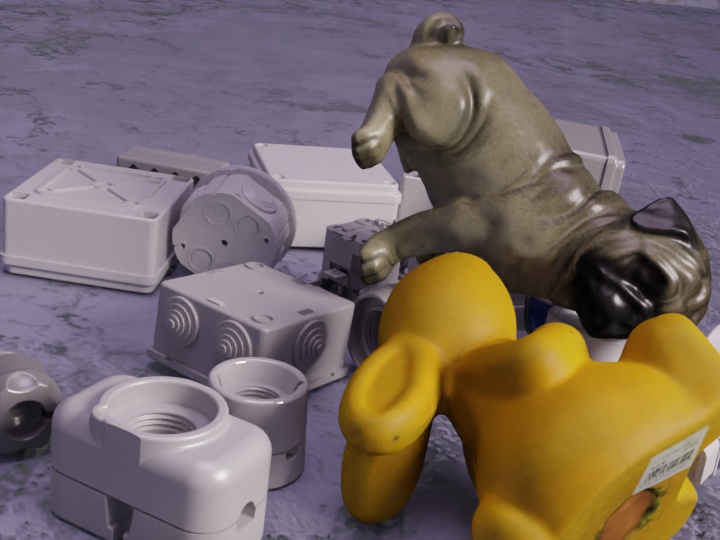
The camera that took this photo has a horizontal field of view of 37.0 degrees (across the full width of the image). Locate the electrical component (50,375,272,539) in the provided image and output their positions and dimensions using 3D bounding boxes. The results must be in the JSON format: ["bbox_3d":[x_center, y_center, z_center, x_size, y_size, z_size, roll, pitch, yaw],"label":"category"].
[{"bbox_3d":[-0.089,0.086,0.480,0.095,0.059,0.054,18,23,24],"label":"electrical component"}]

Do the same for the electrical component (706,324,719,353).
[{"bbox_3d":[0.246,0.068,0.654,0.074,0.052,0.138,23,26,35],"label":"electrical component"}]

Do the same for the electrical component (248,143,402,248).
[{"bbox_3d":[-0.033,-0.061,0.883,0.109,0.056,0.108,2,22,-15],"label":"electrical component"}]

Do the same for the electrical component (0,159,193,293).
[{"bbox_3d":[-0.183,-0.034,0.763,0.109,0.056,0.108,9,21,3],"label":"electrical component"}]

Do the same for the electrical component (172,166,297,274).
[{"bbox_3d":[-0.088,-0.028,0.751,0.080,0.080,0.051,10,26,6],"label":"electrical component"}]

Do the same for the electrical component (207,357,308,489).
[{"bbox_3d":[-0.053,0.075,0.539,0.055,0.047,0.055,7,21,-3],"label":"electrical component"}]

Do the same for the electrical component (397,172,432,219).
[{"bbox_3d":[0.090,-0.062,0.928,0.109,0.056,0.108,10,21,5],"label":"electrical component"}]

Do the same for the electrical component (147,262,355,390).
[{"bbox_3d":[-0.062,0.034,0.632,0.100,0.048,0.100,22,21,32],"label":"electrical component"}]

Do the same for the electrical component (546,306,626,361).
[{"bbox_3d":[0.154,0.052,0.651,0.095,0.059,0.054,-11,27,-39],"label":"electrical component"}]

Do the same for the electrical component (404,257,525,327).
[{"bbox_3d":[0.096,0.001,0.768,0.113,0.057,0.078,-2,23,-24],"label":"electrical component"}]

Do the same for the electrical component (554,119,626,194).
[{"bbox_3d":[0.170,-0.056,0.866,0.056,0.108,0.108,12,21,5],"label":"electrical component"}]

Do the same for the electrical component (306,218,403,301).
[{"bbox_3d":[0.000,0.000,0.729,0.042,0.063,0.081,23,27,37],"label":"electrical component"}]

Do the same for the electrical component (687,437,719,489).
[{"bbox_3d":[0.160,0.082,0.582,0.078,0.058,0.057,22,28,33],"label":"electrical component"}]

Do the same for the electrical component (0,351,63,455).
[{"bbox_3d":[-0.177,0.061,0.538,0.043,0.043,0.062,-7,25,-33],"label":"electrical component"}]

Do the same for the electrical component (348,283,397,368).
[{"bbox_3d":[0.029,0.037,0.653,0.057,0.058,0.078,-6,25,-37],"label":"electrical component"}]

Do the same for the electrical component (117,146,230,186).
[{"bbox_3d":[-0.148,-0.074,0.890,0.083,0.047,0.075,11,22,9],"label":"electrical component"}]

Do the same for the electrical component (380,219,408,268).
[{"bbox_3d":[0.035,-0.021,0.827,0.078,0.040,0.040,5,21,-7],"label":"electrical component"}]
